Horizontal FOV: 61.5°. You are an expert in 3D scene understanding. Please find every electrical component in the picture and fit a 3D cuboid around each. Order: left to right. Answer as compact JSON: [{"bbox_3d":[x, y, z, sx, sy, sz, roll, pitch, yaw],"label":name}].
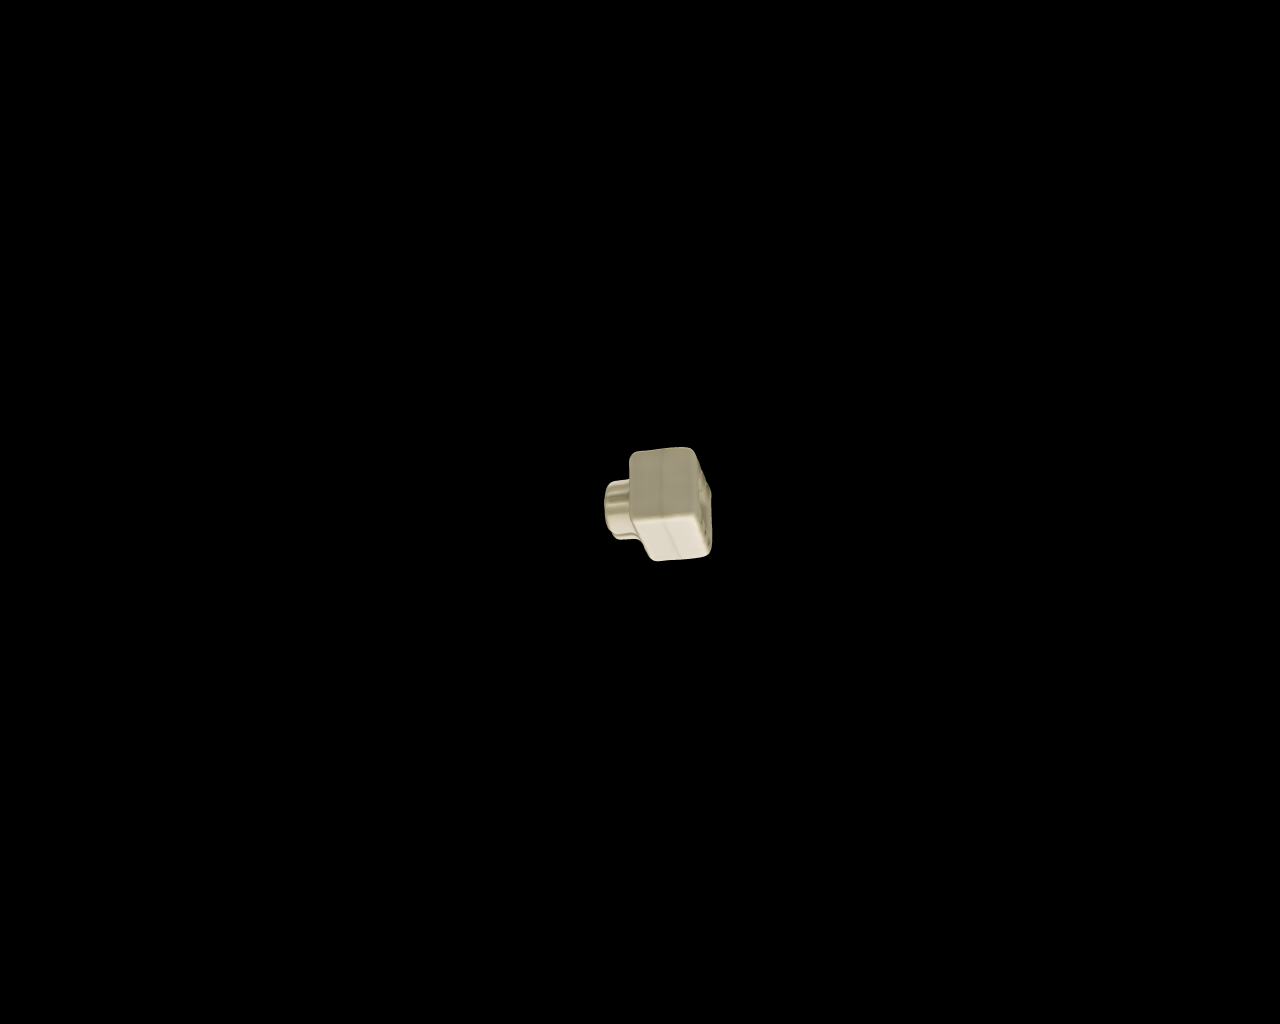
[{"bbox_3d":[0.001,-0.003,0.650,0.077,0.047,0.065,-5,-24,10],"label":"electrical component"}]
